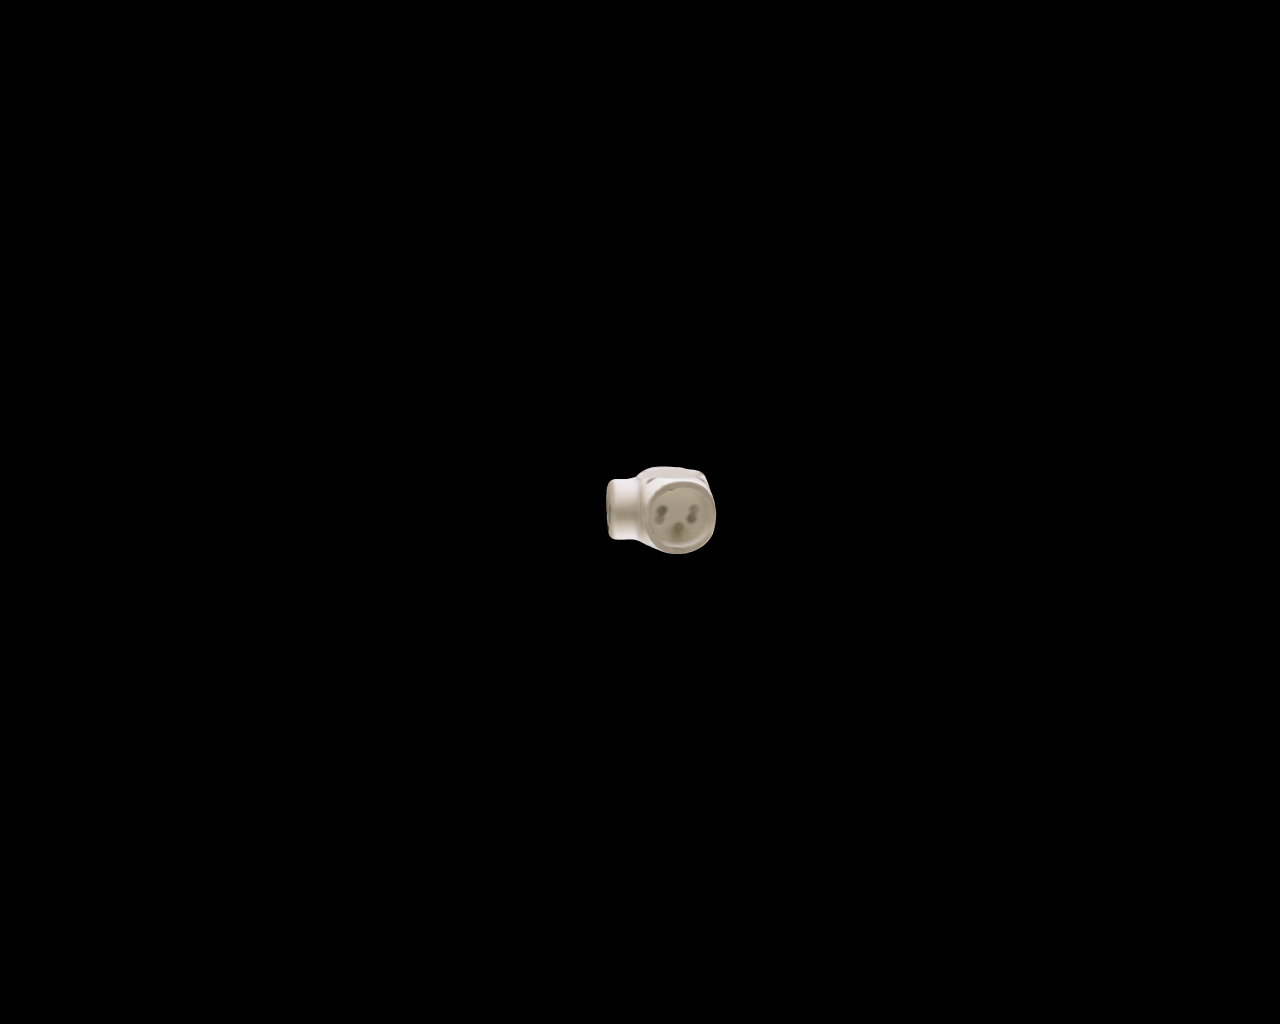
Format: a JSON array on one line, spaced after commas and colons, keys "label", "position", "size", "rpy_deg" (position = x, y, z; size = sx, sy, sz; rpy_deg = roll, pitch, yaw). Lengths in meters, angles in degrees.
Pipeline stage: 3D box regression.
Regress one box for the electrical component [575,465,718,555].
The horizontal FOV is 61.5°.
[{"label": "electrical component", "position": [0.001, -0.003, 0.650], "size": [0.079, 0.044, 0.077], "rpy_deg": [-1, 9, -7]}]
